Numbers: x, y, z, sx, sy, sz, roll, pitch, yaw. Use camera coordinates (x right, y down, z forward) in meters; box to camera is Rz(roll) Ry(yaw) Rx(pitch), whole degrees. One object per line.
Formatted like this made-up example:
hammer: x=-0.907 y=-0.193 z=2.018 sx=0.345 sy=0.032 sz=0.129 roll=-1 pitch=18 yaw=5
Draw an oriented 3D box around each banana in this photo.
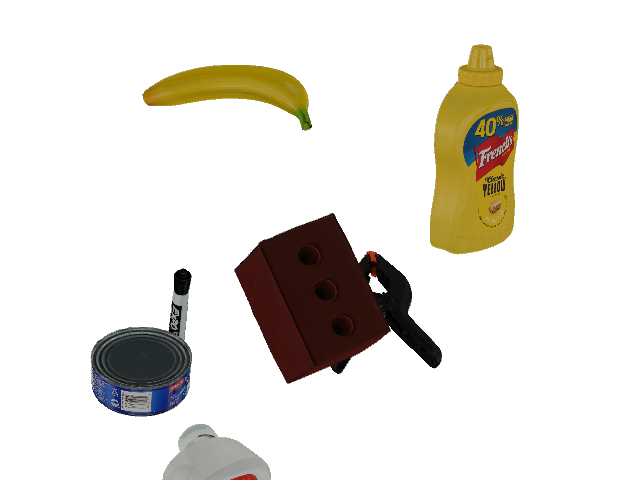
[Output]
banana: x=-0.093 y=-0.163 z=1.154 sx=0.198 sy=0.037 sz=0.069 roll=9 pitch=44 yaw=18

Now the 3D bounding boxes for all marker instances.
marker: x=-0.156 y=0.080 z=1.174 sx=0.020 sy=0.121 sz=0.020 roll=7 pitch=37 yaw=-6

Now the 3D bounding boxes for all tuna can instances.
tuna can: x=-0.154 y=0.112 z=0.918 sx=0.086 sy=0.034 sz=0.086 roll=5 pitch=31 yaw=-3

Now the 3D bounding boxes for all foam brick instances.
foam brick: x=-0.006 y=0.035 z=0.615 sx=0.052 sy=0.078 sz=0.051 roll=-22 pitch=-8 yaw=-28

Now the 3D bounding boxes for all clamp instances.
clamp: x=0.076 y=0.082 z=1.194 sx=0.120 sy=0.171 sz=0.039 roll=7 pitch=-43 yaw=0

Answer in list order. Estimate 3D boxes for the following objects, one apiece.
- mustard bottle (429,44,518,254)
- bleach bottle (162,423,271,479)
mustard bottle: x=0.148 y=-0.089 z=1.011 sx=0.096 sy=0.192 sz=0.058 roll=-18 pitch=27 yaw=-37
bleach bottle: x=-0.063 y=0.215 z=0.717 sx=0.102 sy=0.068 sz=0.251 roll=-13 pitch=33 yaw=-14
